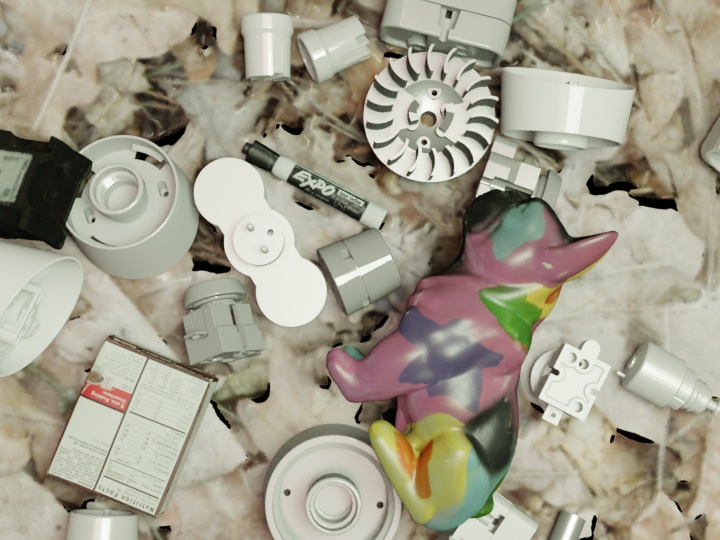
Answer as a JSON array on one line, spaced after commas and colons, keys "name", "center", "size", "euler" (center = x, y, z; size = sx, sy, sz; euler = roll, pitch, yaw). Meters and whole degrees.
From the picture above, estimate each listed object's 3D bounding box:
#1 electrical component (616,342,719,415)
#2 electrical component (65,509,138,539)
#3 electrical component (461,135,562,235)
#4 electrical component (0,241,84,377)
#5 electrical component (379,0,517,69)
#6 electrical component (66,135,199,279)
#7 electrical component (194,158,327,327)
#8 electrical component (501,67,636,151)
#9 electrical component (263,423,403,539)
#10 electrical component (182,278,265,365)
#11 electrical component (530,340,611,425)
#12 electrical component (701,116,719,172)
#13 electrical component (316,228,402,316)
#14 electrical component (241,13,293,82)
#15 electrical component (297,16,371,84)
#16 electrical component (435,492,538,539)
[{"name": "electrical component", "center": [0.235, 0.086, 0.810], "size": [0.078, 0.040, 0.040], "euler": [28, 86, 1]}, {"name": "electrical component", "center": [-0.189, 0.201, 0.786], "size": [0.055, 0.055, 0.047], "euler": [4, 82, -1]}, {"name": "electrical component", "center": [0.116, -0.054, 0.809], "size": [0.057, 0.058, 0.078], "euler": [19, 86, 3]}, {"name": "electrical component", "center": [-0.251, 0.028, 0.775], "size": [0.064, 0.099, 0.099], "euler": [18, 86, 6]}, {"name": "electrical component", "center": [0.068, -0.197, 0.819], "size": [0.095, 0.053, 0.059], "euler": [14, 86, 0]}, {"name": "electrical component", "center": [-0.175, -0.049, 0.810], "size": [0.099, 0.064, 0.099], "euler": [-1, 73, 3]}, {"name": "electrical component", "center": [-0.074, -0.020, 0.793], "size": [0.052, 0.073, 0.138], "euler": [-32, 87, -3]}, {"name": "electrical component", "center": [0.152, -0.122, 0.796], "size": [0.099, 0.099, 0.064], "euler": [7, 92, -1]}, {"name": "electrical component", "center": [-0.019, 0.169, 0.788], "size": [0.108, 0.060, 0.108], "euler": [0, 86, -1]}, {"name": "electrical component", "center": [-0.104, 0.038, 0.799], "size": [0.048, 0.066, 0.055], "euler": [-23, 76, 35]}, {"name": "electrical component", "center": [0.154, 0.083, 0.800], "size": [0.048, 0.055, 0.066], "euler": [27, 86, 0]}, {"name": "electrical component", "center": [0.296, -0.098, 0.796], "size": [0.054, 0.095, 0.059], "euler": [32, 86, 1]}, {"name": "electrical component", "center": [0.000, 0.000, 0.804], "size": [0.047, 0.055, 0.055], "euler": [-25, 87, -7]}, {"name": "electrical component", "center": [-0.071, -0.169, 0.821], "size": [0.040, 0.040, 0.046], "euler": [-1, 92, -1]}, {"name": "electrical component", "center": [-0.019, -0.169, 0.822], "size": [0.046, 0.040, 0.040], "euler": [-25, 87, -8]}, {"name": "electrical component", "center": [0.087, 0.209, 0.793], "size": [0.056, 0.050, 0.089], "euler": [36, 86, 1]}]
